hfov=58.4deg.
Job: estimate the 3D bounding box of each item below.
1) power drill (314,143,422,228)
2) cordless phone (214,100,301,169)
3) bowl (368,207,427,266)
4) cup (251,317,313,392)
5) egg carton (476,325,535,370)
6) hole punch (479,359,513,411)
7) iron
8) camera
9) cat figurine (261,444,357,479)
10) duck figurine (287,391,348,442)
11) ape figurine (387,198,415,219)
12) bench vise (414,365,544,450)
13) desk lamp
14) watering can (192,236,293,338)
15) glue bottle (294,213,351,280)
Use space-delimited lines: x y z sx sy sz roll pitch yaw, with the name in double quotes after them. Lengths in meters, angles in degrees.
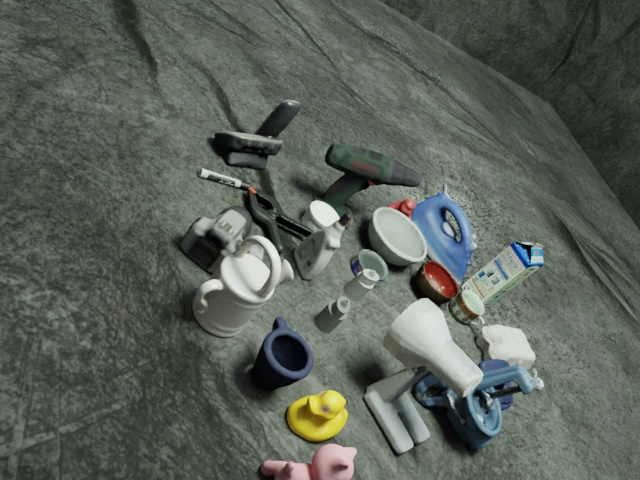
0.093 -0.128 1.348 0.230 0.208 0.075 24 39 -23 "power drill"
-0.136 -0.254 1.283 0.148 0.184 0.094 -5 56 -46 "cordless phone"
0.177 0.004 1.405 0.168 0.074 0.167 26 38 -22 "bowl"
-0.075 0.196 0.946 0.092 0.094 0.117 13 44 -35 "cup"
0.454 0.265 1.396 0.151 0.069 0.107 14 44 -34 "egg carton"
0.374 0.319 1.245 0.109 0.091 0.101 8 47 -38 "hole punch"
0.349 -0.020 1.535 0.119 0.141 0.258 -1 53 -44 "iron"
-0.161 -0.005 1.070 0.143 0.100 0.137 38 35 -5 "camera"
-0.007 0.338 0.840 0.128 0.117 0.067 15 43 -32 "cat figurine"
0.009 0.281 0.943 0.105 0.086 0.077 17 42 -31 "duck figurine"
0.214 -0.075 1.508 0.078 0.092 0.076 39 35 -3 "ape figurine"
0.298 0.287 1.096 0.207 0.219 0.121 37 35 -7 "bench vise"
0.180 0.241 1.038 0.118 0.213 0.203 -7 58 -47 "desk lamp"
-0.121 0.067 0.951 0.101 0.193 0.173 45 35 4 "watering can"
0.011 0.004 1.161 0.037 0.173 0.078 9 47 -38 "glue bottle"
